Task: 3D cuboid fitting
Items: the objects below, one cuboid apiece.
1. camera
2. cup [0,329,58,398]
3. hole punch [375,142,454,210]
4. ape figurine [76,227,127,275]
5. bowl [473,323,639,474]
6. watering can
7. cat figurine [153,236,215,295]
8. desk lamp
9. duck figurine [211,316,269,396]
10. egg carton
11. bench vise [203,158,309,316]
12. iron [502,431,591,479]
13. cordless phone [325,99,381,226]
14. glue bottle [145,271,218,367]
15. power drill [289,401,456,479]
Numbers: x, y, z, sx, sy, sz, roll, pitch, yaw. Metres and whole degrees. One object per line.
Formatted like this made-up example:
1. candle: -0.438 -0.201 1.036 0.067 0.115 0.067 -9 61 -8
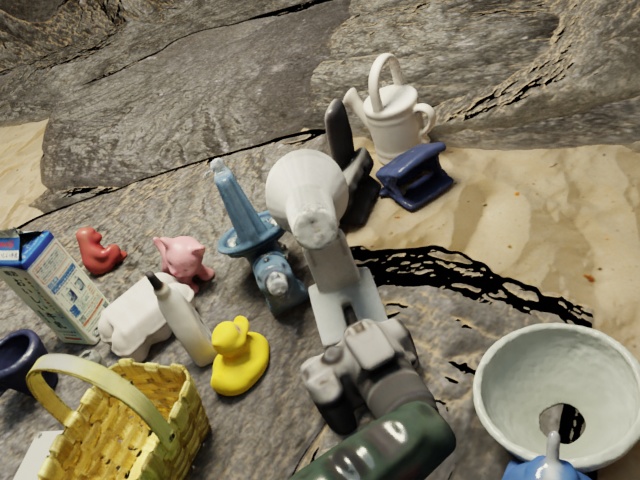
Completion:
1. camera: 0.063 0.170 0.665 0.143 0.101 0.136 -29 40 -6
2. cup: -0.455 0.209 0.876 0.091 0.095 0.118 -4 43 22
3. hole punch: 0.150 -0.119 0.954 0.109 0.091 0.100 -33 40 -12
4. ape figurine: -0.424 0.014 1.083 0.076 0.092 0.077 -42 43 -21
5. bowl: 0.247 0.172 0.593 0.167 0.075 0.167 -13 40 12
6. watering can: 0.120 -0.234 1.017 0.172 0.194 0.101 -4 43 22
7. cat figurine: -0.234 0.027 0.955 0.127 0.118 0.067 21 57 41
8. desk lamp: 0.007 0.003 0.790 0.118 0.214 0.203 -21 39 2
9. duck figurine: -0.121 0.153 0.784 0.077 0.086 0.105 5 47 31
10. egg carton: -0.274 0.119 0.909 0.107 0.070 0.150 24 58 42
11. bench vise: -0.087 -0.012 0.847 0.122 0.220 0.206 -39 42 -18
12. iron: 0.172 0.287 0.448 0.118 0.142 0.258 3 46 29
13. cordless phone: 0.026 -0.125 0.946 0.094 0.185 0.148 -1 45 26
14. glue bottle: -0.199 0.103 0.809 0.037 0.173 0.078 -29 40 -7
15. power drill: 0.032 0.255 0.499 0.230 0.209 0.075 -39 42 -18
